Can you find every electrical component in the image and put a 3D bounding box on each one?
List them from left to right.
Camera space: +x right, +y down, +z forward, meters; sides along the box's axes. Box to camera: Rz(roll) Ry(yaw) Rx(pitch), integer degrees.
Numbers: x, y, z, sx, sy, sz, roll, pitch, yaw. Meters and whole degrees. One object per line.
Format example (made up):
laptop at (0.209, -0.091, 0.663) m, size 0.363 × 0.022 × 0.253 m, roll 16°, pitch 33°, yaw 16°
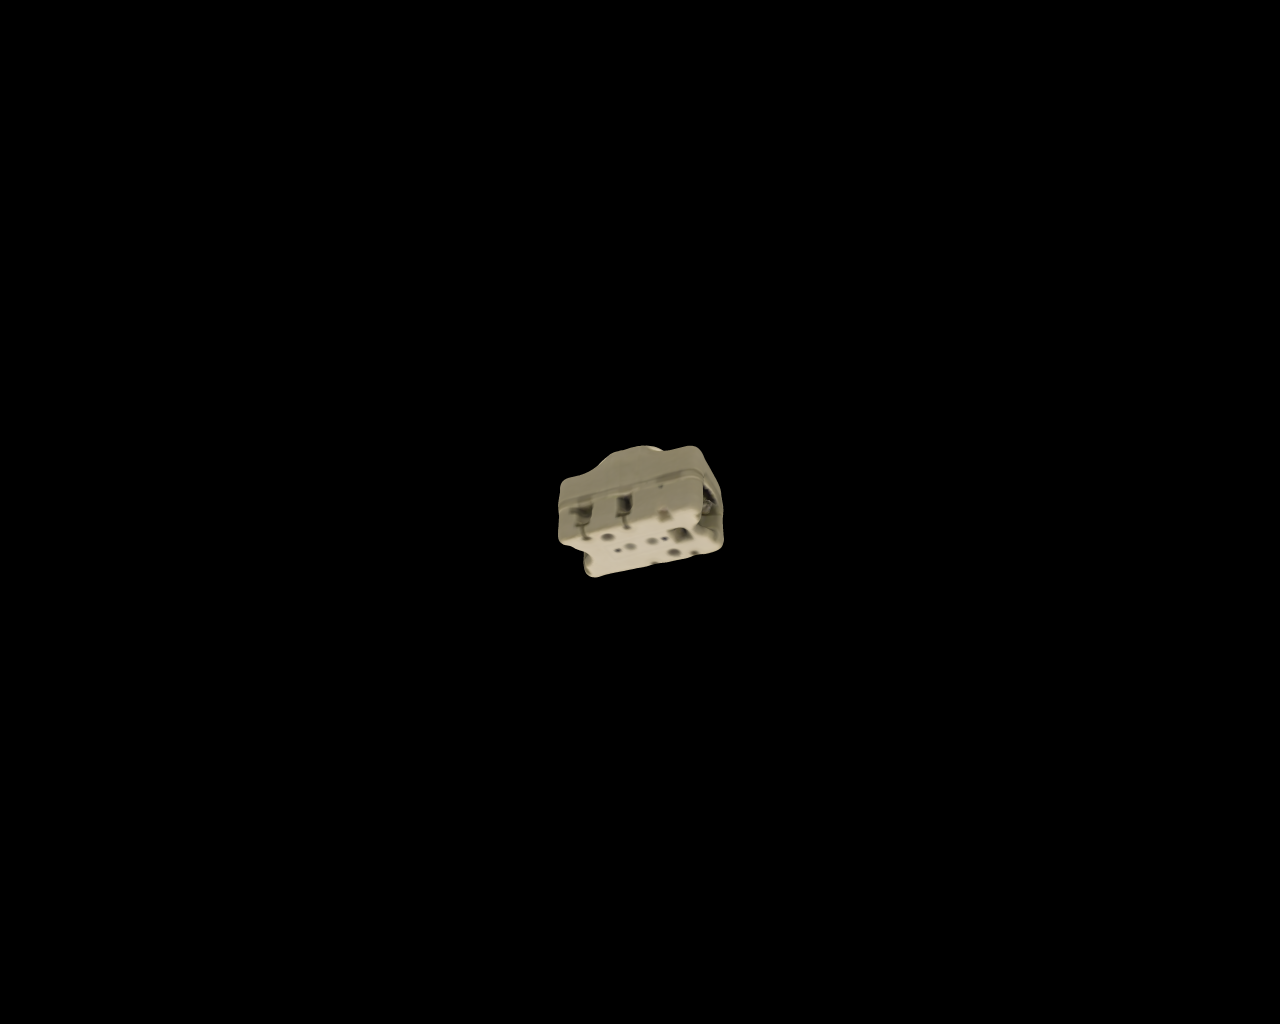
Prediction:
electrical component at (0.001, -0.003, 0.650) m, size 0.089 × 0.056 × 0.050 m, roll -14°, pitch -40°, yaw 17°
